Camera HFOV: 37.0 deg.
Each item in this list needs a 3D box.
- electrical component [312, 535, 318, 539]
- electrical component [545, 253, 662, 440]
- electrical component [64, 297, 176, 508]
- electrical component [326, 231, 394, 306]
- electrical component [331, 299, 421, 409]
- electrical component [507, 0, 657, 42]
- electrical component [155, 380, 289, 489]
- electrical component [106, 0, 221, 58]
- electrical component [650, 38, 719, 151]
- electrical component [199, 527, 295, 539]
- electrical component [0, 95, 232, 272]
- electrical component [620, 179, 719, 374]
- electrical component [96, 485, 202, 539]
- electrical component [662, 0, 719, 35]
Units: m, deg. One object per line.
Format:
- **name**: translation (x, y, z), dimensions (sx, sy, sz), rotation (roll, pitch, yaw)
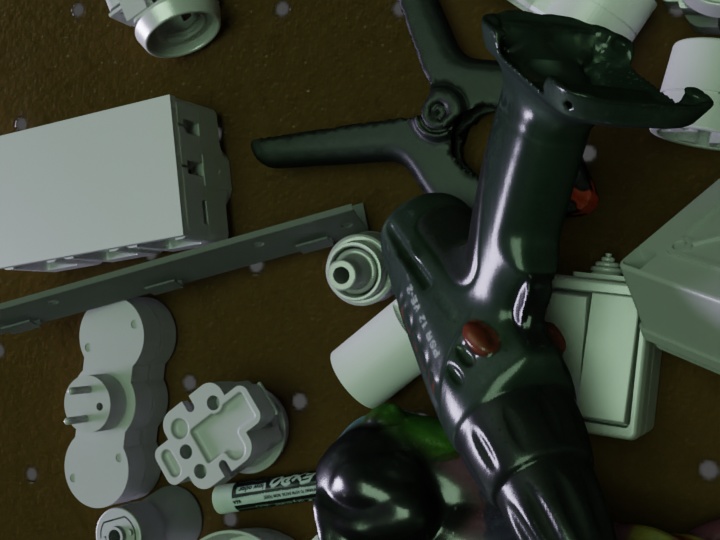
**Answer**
- **electrical component**: translation (-0.005, 0.218, 0.621), dimensions (0.052, 0.074, 0.138), rotation (-10, 84, 24)
- **electrical component**: translation (0.126, 0.038, 0.575), dimensions (0.062, 0.061, 0.096), rotation (6, 91, 25)
- **electrical component**: translation (-0.166, 0.086, 0.700), dimensions (0.052, 0.074, 0.138), rotation (7, 91, 25)
- **electrical component**: translation (0.000, 0.000, 0.632), dimensions (0.043, 0.062, 0.043), rotation (2, 96, 20)
- **electrical component**: translation (0.027, 0.040, 0.630), dimensions (0.081, 0.043, 0.043), rotation (-40, 73, 18)
- **electrical component**: translation (0.106, -0.181, 0.597), dimensions (0.138, 0.052, 0.073), rotation (38, 103, 21)
- **electrical component**: translation (-0.080, 0.100, 0.669), dimensions (0.078, 0.057, 0.058), rotation (-38, 73, 18)
- **electrical component**: translation (-0.125, -0.176, 0.700), dimensions (0.078, 0.058, 0.057), rotation (-29, 74, 21)
- **electrical component**: translation (0.183, -0.091, 0.558), dimensions (0.055, 0.055, 0.047), rotation (12, 89, 24)
- **electrical component**: translation (-0.070, 0.210, 0.670), dimensions (0.099, 0.064, 0.099), rotation (-8, 71, 24)
- **electrical component**: translation (-0.166, -0.053, 0.711), dimensions (0.150, 0.062, 0.089), rotation (-9, 84, 24)
- **electrical component**: translation (0.199, 0.000, 0.499), dimensions (0.109, 0.056, 0.109), rotation (-37, 30, -16)
- **electrical component**: translation (-0.137, 0.164, 0.688), dimensions (0.044, 0.065, 0.044), rotation (-1, 88, 25)
- **electrical component**: translation (0.192, -0.154, 0.554), dimensions (0.078, 0.057, 0.058), rotation (7, 91, 25)
